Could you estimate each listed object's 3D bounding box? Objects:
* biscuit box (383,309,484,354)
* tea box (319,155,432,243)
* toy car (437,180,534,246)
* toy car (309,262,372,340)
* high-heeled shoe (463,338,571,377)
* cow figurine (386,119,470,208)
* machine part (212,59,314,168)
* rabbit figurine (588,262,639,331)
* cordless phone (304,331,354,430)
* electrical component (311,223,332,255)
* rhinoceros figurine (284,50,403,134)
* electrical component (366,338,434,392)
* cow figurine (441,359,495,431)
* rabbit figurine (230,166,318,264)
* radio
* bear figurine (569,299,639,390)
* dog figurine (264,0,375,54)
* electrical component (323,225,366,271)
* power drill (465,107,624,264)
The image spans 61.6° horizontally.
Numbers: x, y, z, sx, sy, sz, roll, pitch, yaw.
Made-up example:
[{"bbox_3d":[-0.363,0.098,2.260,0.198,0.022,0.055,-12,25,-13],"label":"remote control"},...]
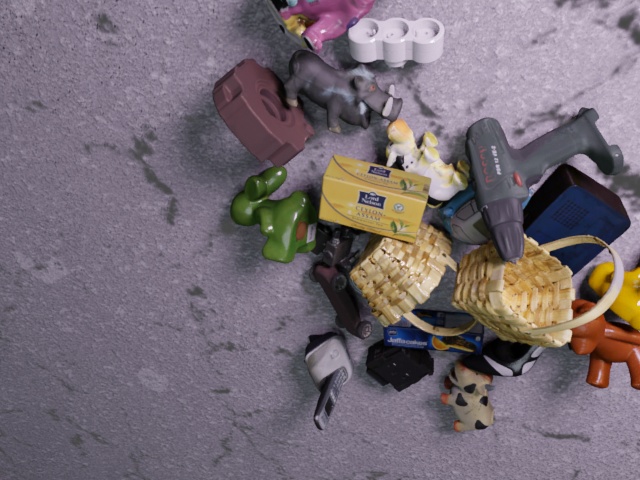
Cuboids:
[{"bbox_3d":[0.234,0.188,1.118,0.203,0.059,0.062,3,127,13],"label":"biscuit box"},{"bbox_3d":[0.089,-0.068,0.890,0.170,0.068,0.098,14,138,9],"label":"tea box"},{"bbox_3d":[0.280,-0.043,0.908,0.109,0.103,0.161,39,128,-16],"label":"toy car"},{"bbox_3d":[0.048,0.126,1.113,0.089,0.053,0.202,11,139,51],"label":"toy car"},{"bbox_3d":[0.390,0.186,1.064,0.249,0.086,0.145,-19,117,20],"label":"high-heeled shoe"},{"bbox_3d":[0.163,-0.127,0.900,0.167,0.068,0.098,36,132,-12],"label":"cow figurine"},{"bbox_3d":[-0.086,-0.202,0.846,0.056,0.179,0.179,-32,113,29],"label":"machine part"},{"bbox_3d":[0.558,0.058,0.895,0.122,0.162,0.173,35,110,3],"label":"rabbit figurine"},{"bbox_3d":[0.005,0.310,1.192,0.089,0.184,0.146,-4,125,23],"label":"cordless phone"},{"bbox_3d":[-0.002,-0.003,1.062,0.094,0.021,0.063,37,126,-13],"label":"electrical component"},{"bbox_3d":[0.037,-0.234,0.848,0.190,0.073,0.112,25,126,-3],"label":"rhinoceros figurine"},{"bbox_3d":[0.170,0.276,1.203,0.115,0.058,0.134,41,125,-14],"label":"electrical component"},{"bbox_3d":[0.339,0.342,1.191,0.127,0.085,0.194,-9,121,28],"label":"cow figurine"},{"bbox_3d":[-0.101,-0.051,0.994,0.170,0.121,0.158,19,123,26],"label":"rabbit figurine"},{"bbox_3d":[0.400,-0.004,0.924,0.131,0.073,0.229,27,130,-7],"label":"radio"},{"bbox_3d":[0.480,0.180,0.932,0.195,0.132,0.120,21,159,-33],"label":"bear figurine"},{"bbox_3d":[0.041,-0.362,0.737,0.219,0.192,0.108,-34,126,-2],"label":"dog figurine"},{"bbox_3d":[0.047,0.014,1.037,0.045,0.078,0.102,30,125,22],"label":"electrical component"},{"bbox_3d":[0.332,-0.096,0.806,0.207,0.232,0.086,-23,157,15],"label":"power drill"}]
